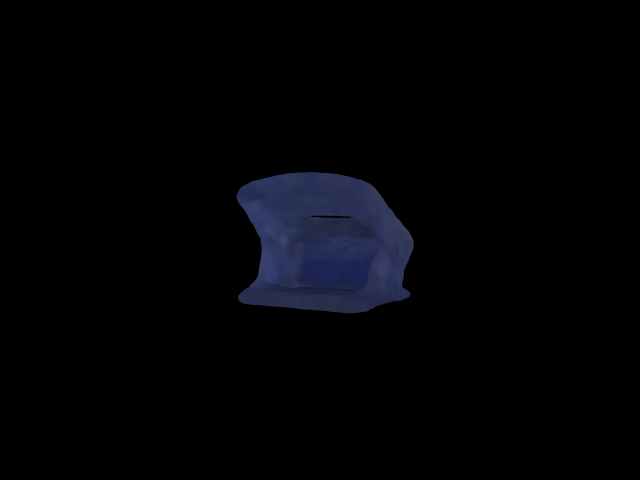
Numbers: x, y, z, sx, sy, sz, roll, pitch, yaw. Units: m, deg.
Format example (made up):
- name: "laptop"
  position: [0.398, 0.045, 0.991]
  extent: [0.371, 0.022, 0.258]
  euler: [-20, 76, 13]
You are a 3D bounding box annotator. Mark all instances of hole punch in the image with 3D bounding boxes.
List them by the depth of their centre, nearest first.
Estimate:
- name: "hole punch"
  position: [0.004, 0.001, 0.400]
  extent: [0.108, 0.091, 0.101]
  euler: [1, 3, 28]
